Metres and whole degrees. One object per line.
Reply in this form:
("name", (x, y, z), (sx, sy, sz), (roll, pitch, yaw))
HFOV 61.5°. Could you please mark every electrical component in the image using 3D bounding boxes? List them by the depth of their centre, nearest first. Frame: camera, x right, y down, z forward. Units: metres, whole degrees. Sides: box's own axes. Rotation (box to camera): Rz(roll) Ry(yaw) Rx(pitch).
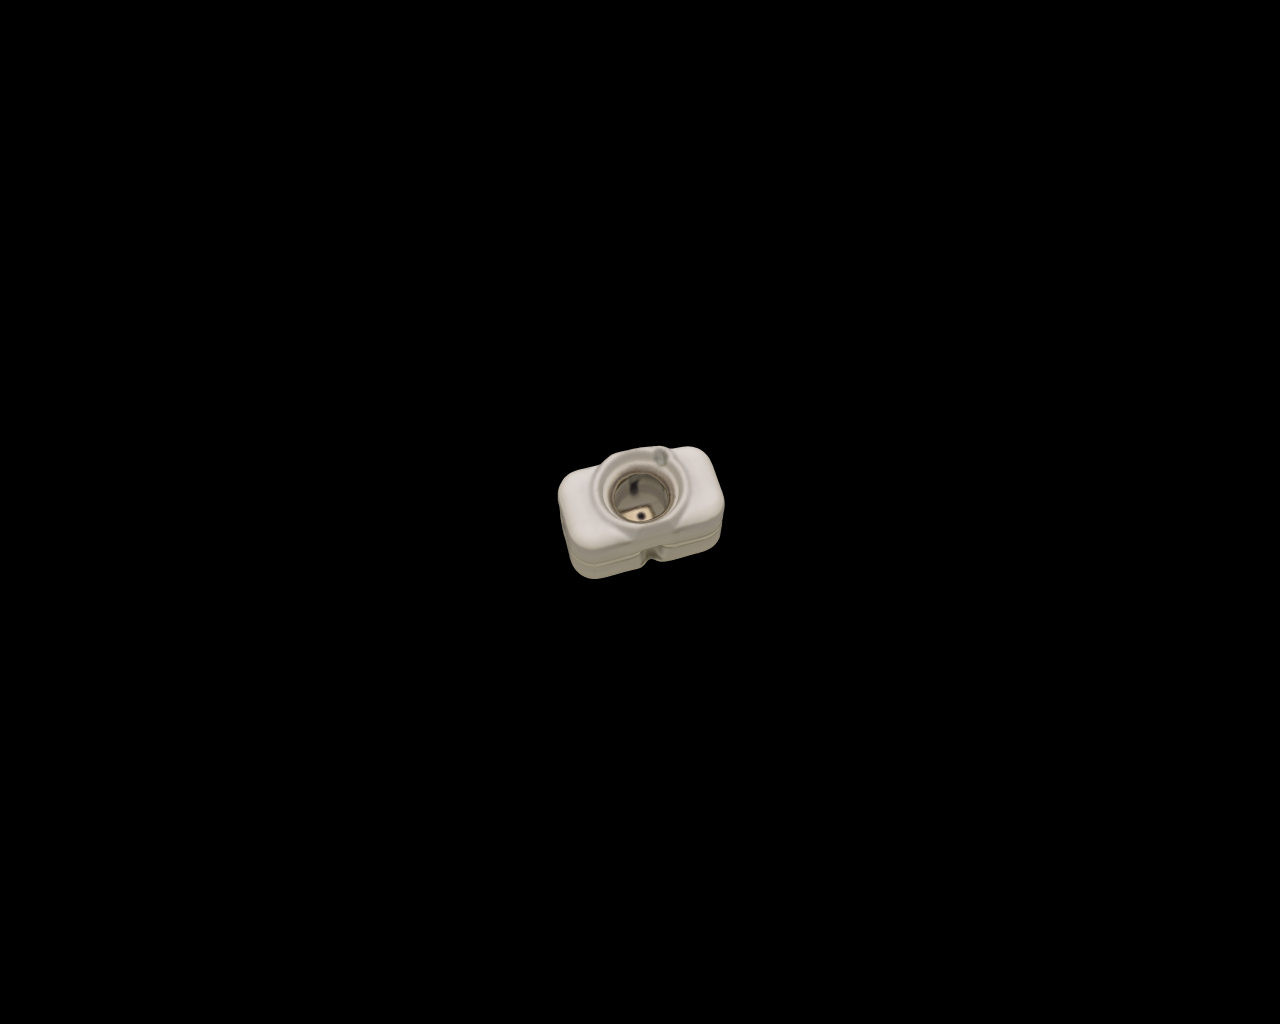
("electrical component", (0.001, -0.003, 0.650), (0.095, 0.054, 0.059), (-14, -26, -7))
